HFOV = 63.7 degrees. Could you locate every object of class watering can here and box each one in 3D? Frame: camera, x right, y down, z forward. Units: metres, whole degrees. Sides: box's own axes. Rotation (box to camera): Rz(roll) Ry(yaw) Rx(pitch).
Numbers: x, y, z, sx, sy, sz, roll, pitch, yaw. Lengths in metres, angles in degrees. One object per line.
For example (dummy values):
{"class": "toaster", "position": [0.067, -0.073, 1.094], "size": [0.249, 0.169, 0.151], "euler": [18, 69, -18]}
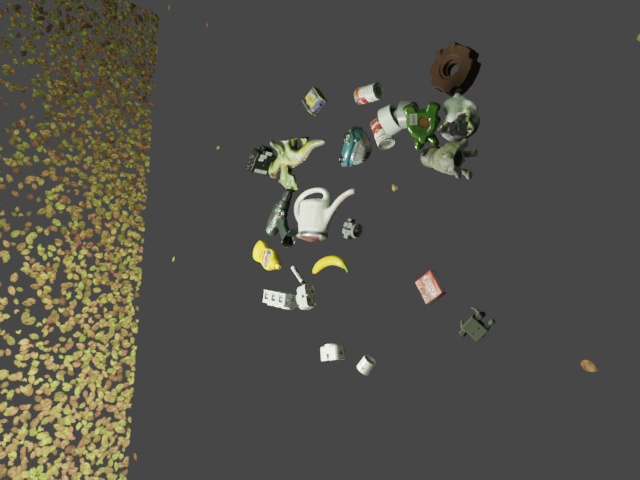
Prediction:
{"class": "watering can", "position": [0.006, -0.104, 2.069], "size": [0.347, 0.104, 0.226], "euler": [-1, 81, 48]}

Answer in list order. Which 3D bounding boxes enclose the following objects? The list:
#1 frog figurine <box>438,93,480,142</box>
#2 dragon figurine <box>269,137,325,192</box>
{"class": "frog figurine", "position": [0.450, -0.398, 1.673], "size": [0.134, 0.122, 0.163], "euler": [-56, 10, 35]}
{"class": "dragon figurine", "position": [-0.114, -0.334, 2.289], "size": [0.412, 0.123, 0.240], "euler": [14, 109, 51]}
